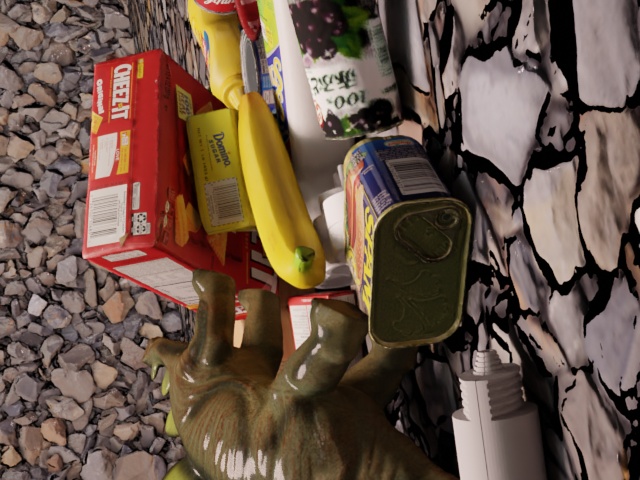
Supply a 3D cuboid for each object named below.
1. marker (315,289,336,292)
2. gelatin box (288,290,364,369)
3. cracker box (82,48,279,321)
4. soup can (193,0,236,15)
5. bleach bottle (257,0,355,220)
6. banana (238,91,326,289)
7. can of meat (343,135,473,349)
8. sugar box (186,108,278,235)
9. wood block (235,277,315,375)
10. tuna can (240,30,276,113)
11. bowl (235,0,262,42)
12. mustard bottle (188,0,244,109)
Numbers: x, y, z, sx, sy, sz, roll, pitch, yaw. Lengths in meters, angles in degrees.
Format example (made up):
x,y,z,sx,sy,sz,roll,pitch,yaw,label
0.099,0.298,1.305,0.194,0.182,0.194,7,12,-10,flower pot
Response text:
x,y,z,sx,sy,sz,roll,pitch,yaw,label
-0.006,0.001,0.980,0.020,0.020,0.121,104,155,-61,marker
0.007,0.089,0.916,0.073,0.030,0.089,-9,90,61,gelatin box
-0.106,-0.037,0.890,0.213,0.072,0.164,36,-131,-60,cracker box
-0.099,-0.290,1.093,0.102,0.068,0.068,104,155,-60,soup can
-0.005,-0.103,0.803,0.103,0.068,0.251,-123,24,-63,bleach bottle
-0.026,-0.027,0.750,0.198,0.037,0.070,-113,24,-47,banana
0.048,-0.002,0.637,0.084,0.057,0.102,-110,17,-54,can of meat
-0.047,-0.054,0.884,0.176,0.048,0.093,-6,-93,-68,sugar box
-0.049,0.035,1.031,0.090,0.090,0.206,105,154,-63,wood block
-0.054,-0.166,1.053,0.086,0.033,0.086,171,90,-78,tuna can
-0.040,-0.247,0.875,0.162,0.055,0.162,171,90,-78,bowl
-0.103,-0.205,1.191,0.096,0.058,0.192,83,170,-46,mustard bottle
